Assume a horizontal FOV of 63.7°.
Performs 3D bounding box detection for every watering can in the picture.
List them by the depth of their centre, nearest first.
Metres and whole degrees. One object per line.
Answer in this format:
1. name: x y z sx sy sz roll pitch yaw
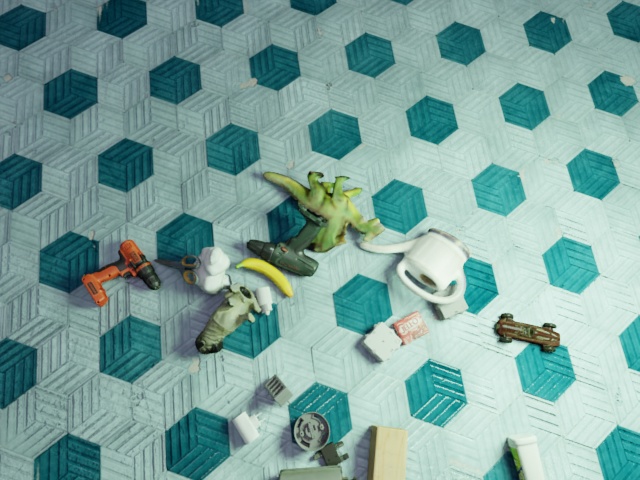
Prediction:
1. watering can: 0.312 0.048 1.599 0.351 0.102 0.227 37 68 22

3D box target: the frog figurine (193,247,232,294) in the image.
1. frog figurine: -0.322 0.086 1.513 0.123 0.157 0.139 -2 74 -2

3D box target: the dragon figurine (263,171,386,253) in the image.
1. dragon figurine: 0.005 -0.082 1.630 0.410 0.121 0.245 7 80 7
